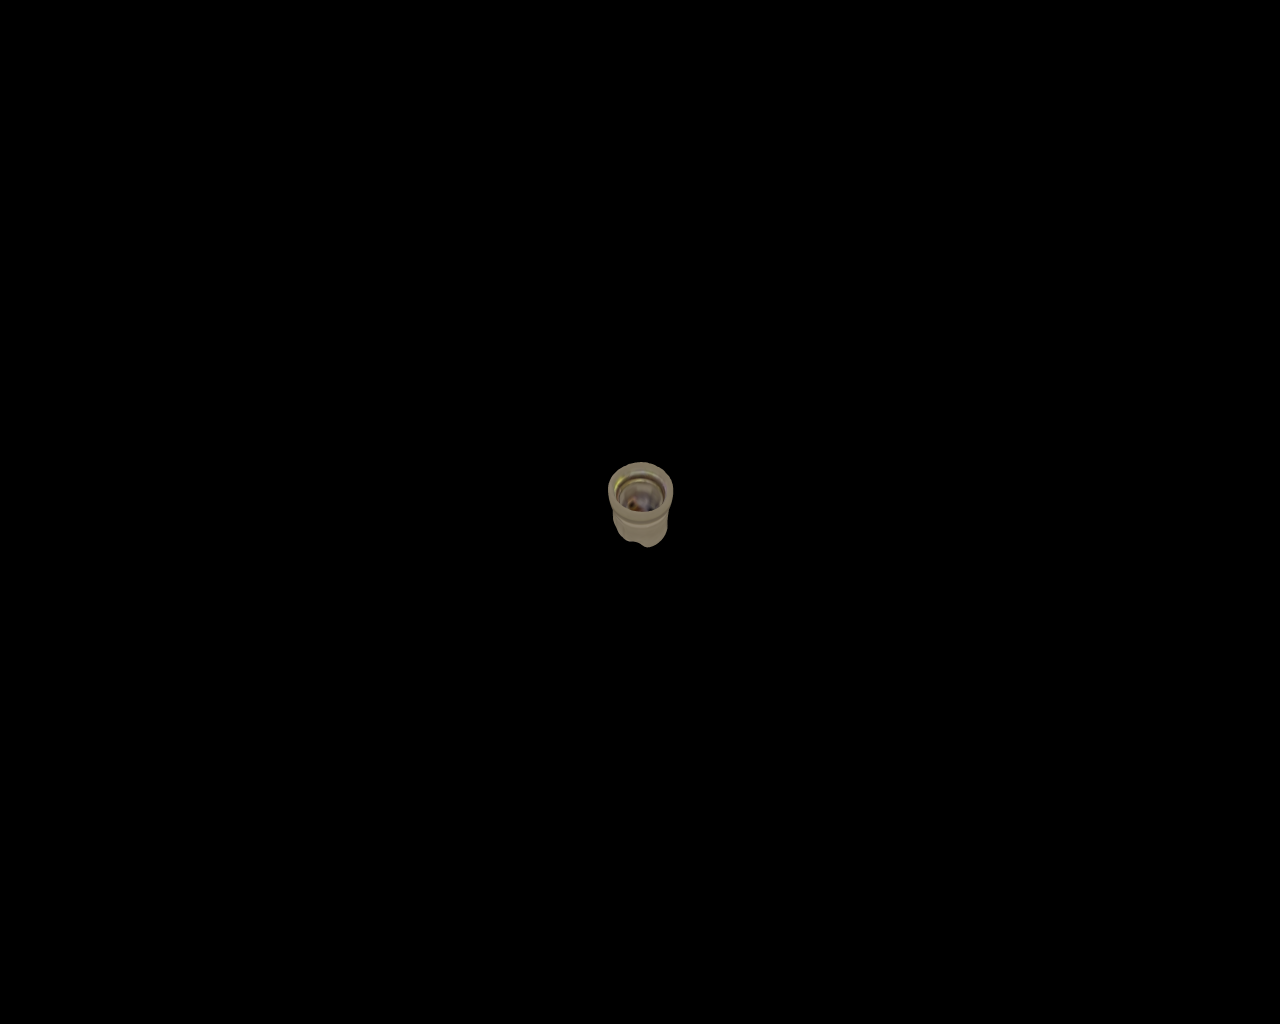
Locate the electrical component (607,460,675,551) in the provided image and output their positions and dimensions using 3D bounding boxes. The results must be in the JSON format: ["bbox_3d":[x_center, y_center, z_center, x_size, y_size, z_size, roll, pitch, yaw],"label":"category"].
[{"bbox_3d":[0.001,-0.003,0.650,0.040,0.040,0.046,0,-34,0],"label":"electrical component"}]
